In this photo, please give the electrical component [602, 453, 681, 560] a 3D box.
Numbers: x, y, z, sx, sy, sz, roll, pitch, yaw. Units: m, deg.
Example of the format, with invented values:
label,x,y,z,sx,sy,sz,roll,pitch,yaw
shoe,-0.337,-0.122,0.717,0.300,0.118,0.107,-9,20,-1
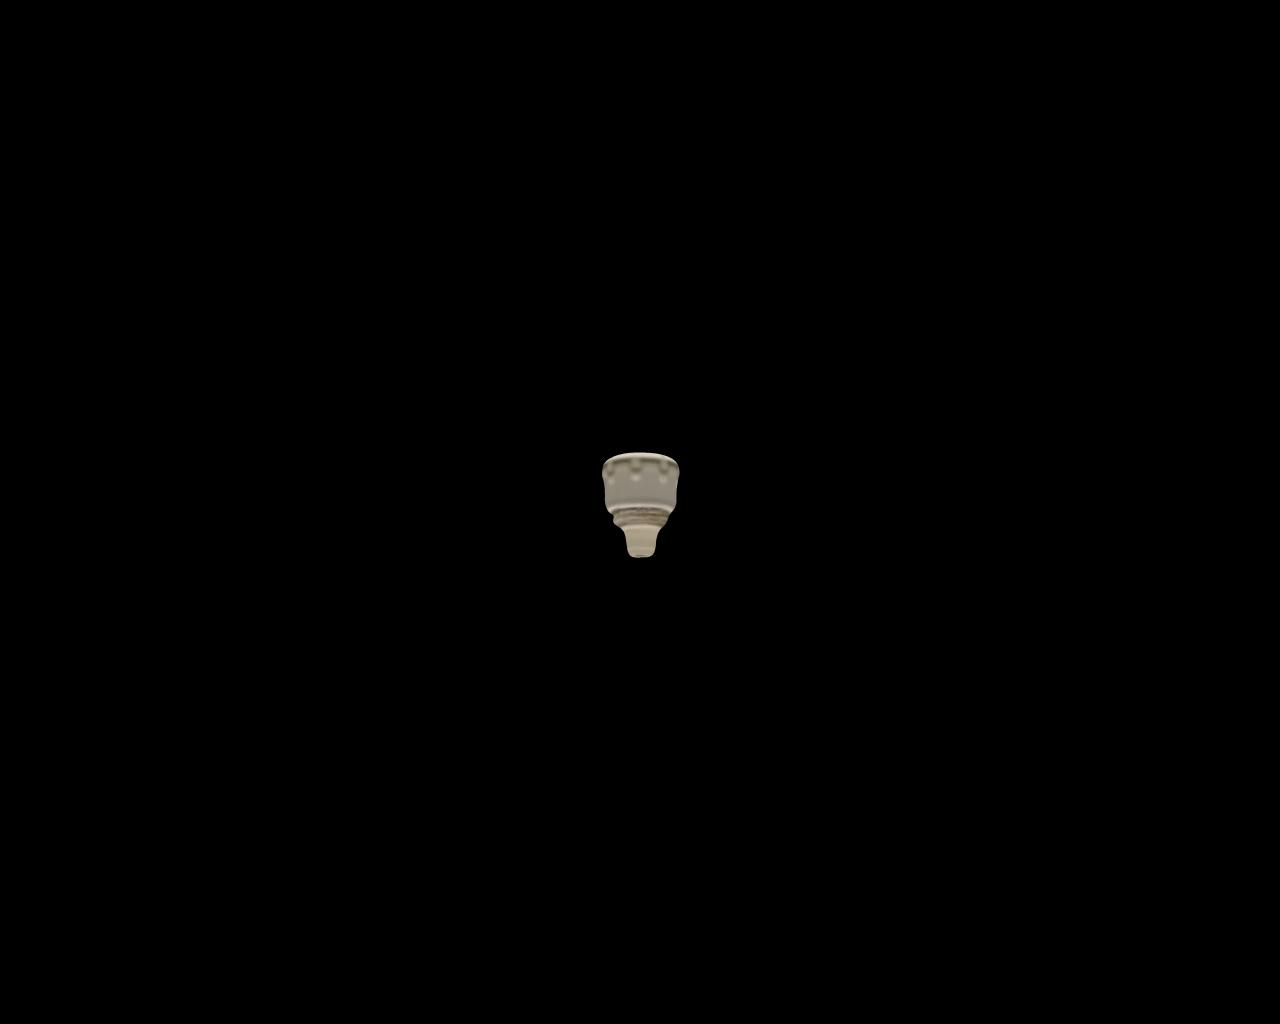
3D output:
label,x,y,z,sx,sy,sz,roll,pitch,yaw
electrical component,0.001,-0.003,0.650,0.048,0.062,0.048,0,-10,0
